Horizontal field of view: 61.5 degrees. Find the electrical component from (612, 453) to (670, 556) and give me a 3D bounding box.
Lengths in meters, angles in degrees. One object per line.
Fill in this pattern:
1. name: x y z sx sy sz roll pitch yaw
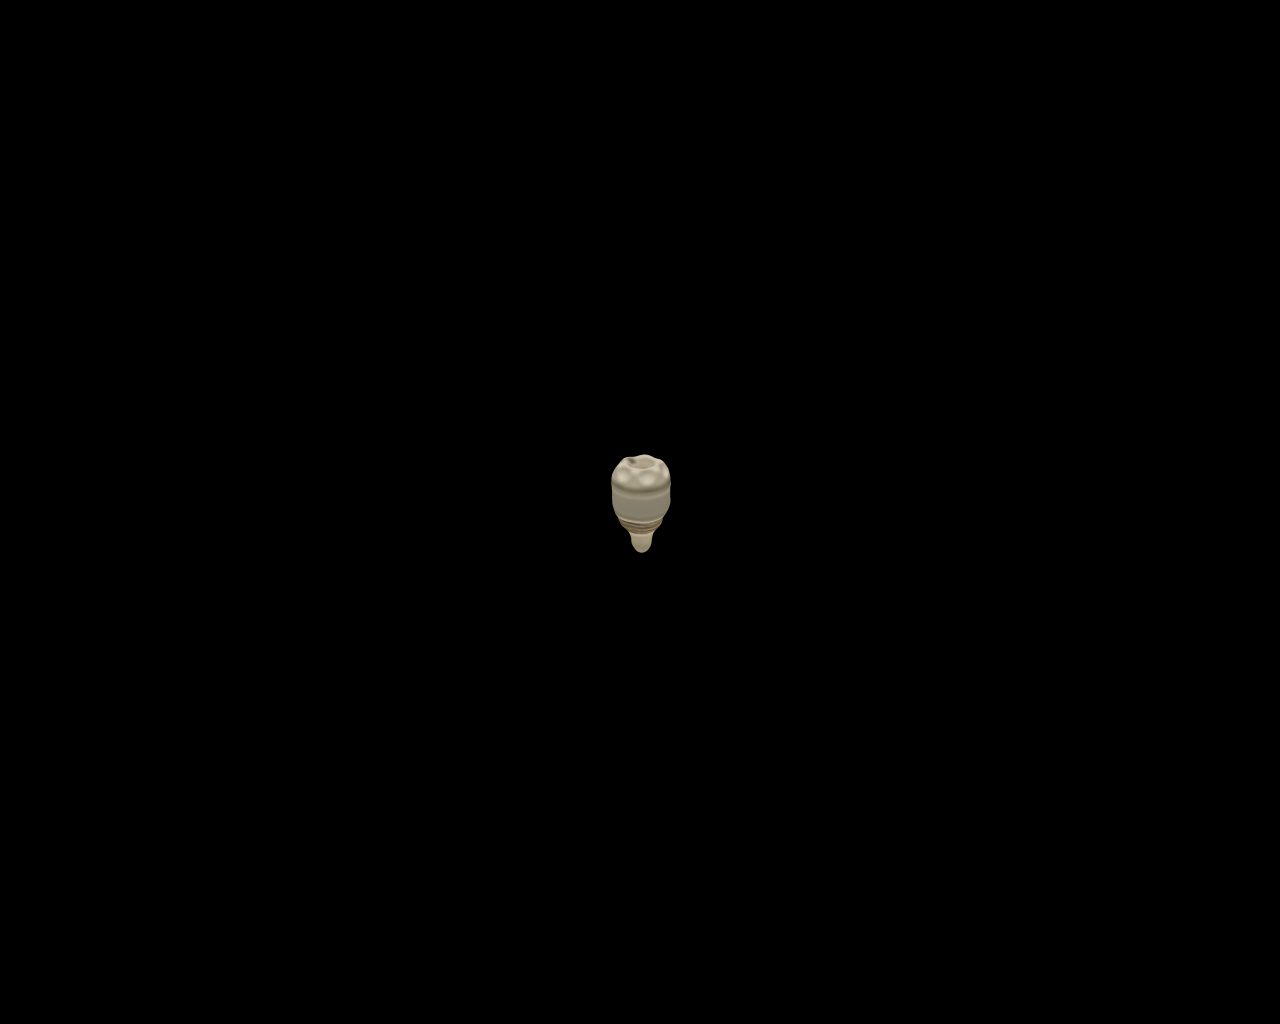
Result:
1. electrical component: 0.001 -0.003 0.650 0.035 0.061 0.035 0 27 0
